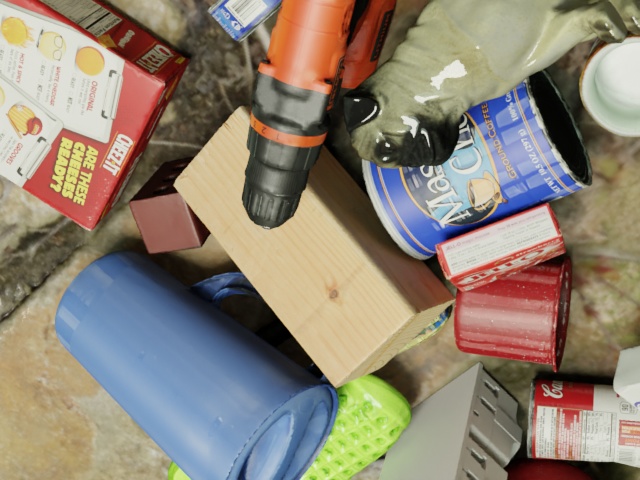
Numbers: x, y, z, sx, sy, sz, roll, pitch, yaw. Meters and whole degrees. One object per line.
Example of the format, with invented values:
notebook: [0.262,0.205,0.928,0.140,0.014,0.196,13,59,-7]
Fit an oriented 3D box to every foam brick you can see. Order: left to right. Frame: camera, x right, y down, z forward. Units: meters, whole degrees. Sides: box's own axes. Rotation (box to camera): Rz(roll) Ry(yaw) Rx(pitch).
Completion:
foam brick: [-0.117,-0.031,0.899,0.053,0.078,0.051,-8,116,20]

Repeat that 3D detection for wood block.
wood block: [-0.006,0.001,0.829,0.091,0.090,0.206,-46,74,23]

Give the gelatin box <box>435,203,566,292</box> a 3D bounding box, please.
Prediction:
gelatin box: [0.135,0.008,0.792,0.089,0.073,0.030,-22,75,11]

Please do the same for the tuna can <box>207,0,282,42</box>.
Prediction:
tuna can: [-0.041,-0.186,0.789,0.086,0.086,0.033,-36,104,29]

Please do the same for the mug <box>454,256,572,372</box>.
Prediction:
mug: [0.158,0.060,0.869,0.082,0.093,0.117,6,155,19]

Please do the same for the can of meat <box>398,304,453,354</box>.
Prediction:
can of meat: [0.050,0.051,0.907,0.102,0.057,0.084,-29,108,27]

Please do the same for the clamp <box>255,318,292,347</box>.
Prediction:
clamp: [-0.074,0.132,0.998,0.172,0.039,0.120,-12,110,21]

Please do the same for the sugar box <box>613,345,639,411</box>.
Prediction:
sugar box: [0.324,0.140,0.840,0.176,0.048,0.094,34,148,-21]

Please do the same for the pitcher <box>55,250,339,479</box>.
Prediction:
pitcher: [-0.105,0.104,0.904,0.243,0.149,0.145,36,132,28]

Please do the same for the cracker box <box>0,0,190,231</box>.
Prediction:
cracker box: [-0.238,-0.134,0.884,0.213,0.072,0.164,32,123,-3]

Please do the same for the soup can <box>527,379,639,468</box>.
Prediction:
soup can: [0.229,0.155,0.902,0.102,0.068,0.068,3,118,14]

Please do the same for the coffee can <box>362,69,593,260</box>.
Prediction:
coffee can: [0.117,-0.058,0.801,0.140,0.102,0.103,-25,108,26]

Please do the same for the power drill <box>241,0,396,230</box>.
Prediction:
power drill: [0.001,-0.117,0.754,0.057,0.187,0.185,20,119,4]

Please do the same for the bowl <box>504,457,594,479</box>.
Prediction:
bowl: [0.182,0.237,0.944,0.162,0.055,0.162,-7,141,-6]
